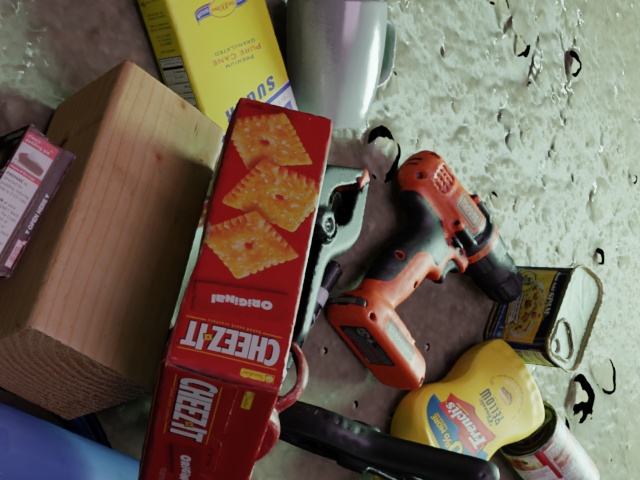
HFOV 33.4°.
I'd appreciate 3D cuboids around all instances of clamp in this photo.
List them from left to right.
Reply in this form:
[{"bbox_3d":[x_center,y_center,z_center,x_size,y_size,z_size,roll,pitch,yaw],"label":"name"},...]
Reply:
[{"bbox_3d":[-0.006,0.001,0.868,0.171,0.039,0.120,-38,121,-45],"label":"clamp"},{"bbox_3d":[0.036,0.170,0.859,0.164,0.210,0.036,79,30,-68],"label":"clamp"}]

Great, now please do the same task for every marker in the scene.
[{"bbox_3d":[-0.014,0.068,0.892,0.020,0.020,0.121,44,64,-32],"label":"marker"}]

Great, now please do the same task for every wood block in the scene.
[{"bbox_3d":[-0.143,-0.001,0.691,0.090,0.091,0.206,36,49,-32],"label":"wood block"}]

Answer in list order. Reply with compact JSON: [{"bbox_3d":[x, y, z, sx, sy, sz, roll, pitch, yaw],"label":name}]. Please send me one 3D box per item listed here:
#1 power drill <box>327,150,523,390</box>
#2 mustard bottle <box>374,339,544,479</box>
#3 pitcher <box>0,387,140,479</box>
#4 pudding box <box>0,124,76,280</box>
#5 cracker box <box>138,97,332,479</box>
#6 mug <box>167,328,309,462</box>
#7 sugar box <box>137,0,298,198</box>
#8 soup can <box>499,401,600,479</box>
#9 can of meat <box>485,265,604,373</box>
[{"bbox_3d":[0.100,0.041,0.965,0.184,0.057,0.187,50,58,-25],"label":"power drill"},{"bbox_3d":[0.121,0.172,0.980,0.191,0.058,0.096,-28,92,-35],"label":"mustard bottle"},{"bbox_3d":[-0.175,0.176,0.697,0.242,0.145,0.149,31,84,-40],"label":"pitcher"},{"bbox_3d":[-0.206,-0.020,0.666,0.039,0.114,0.090,35,69,-30],"label":"pudding box"},{"bbox_3d":[-0.053,0.043,0.670,0.072,0.164,0.213,14,48,-3],"label":"cracker box"},{"bbox_3d":[-0.063,0.110,0.772,0.093,0.117,0.081,67,5,-49],"label":"mug"},{"bbox_3d":[-0.073,-0.130,0.821,0.093,0.048,0.176,-31,109,-36],"label":"sugar box"},{"bbox_3d":[0.229,0.217,1.068,0.102,0.069,0.068,50,61,-30],"label":"soup can"},{"bbox_3d":[0.218,0.074,1.045,0.057,0.084,0.102,37,68,-35],"label":"can of meat"}]
